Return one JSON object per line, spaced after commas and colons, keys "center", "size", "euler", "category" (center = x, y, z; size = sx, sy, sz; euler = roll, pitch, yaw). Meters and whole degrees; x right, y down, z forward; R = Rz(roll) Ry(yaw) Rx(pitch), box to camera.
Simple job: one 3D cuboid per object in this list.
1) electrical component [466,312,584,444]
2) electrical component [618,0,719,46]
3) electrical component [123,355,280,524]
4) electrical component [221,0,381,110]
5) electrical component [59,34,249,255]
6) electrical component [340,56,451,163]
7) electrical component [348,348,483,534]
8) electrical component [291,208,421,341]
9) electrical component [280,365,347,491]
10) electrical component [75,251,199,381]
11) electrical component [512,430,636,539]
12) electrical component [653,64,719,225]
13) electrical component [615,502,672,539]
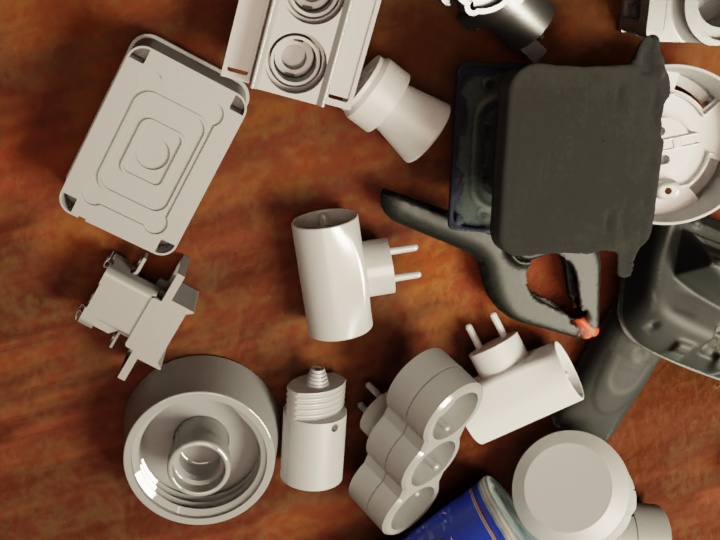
{"center": [0.100, 0.068, 0.731], "size": [0.077, 0.043, 0.079], "euler": [-27, 91, 17], "category": "electrical component"}
{"center": [0.214, -0.213, 0.640], "size": [0.089, 0.061, 0.150], "euler": [0, 109, -6], "category": "electrical component"}
{"center": [-0.107, 0.118, 0.718], "size": [0.108, 0.060, 0.108], "euler": [-2, 109, -5], "category": "electrical component"}
{"center": [-0.028, -0.164, 0.629], "size": [0.079, 0.063, 0.121], "euler": [13, 107, -11], "category": "electrical component"}
{"center": [-0.124, -0.076, 0.652], "size": [0.078, 0.057, 0.113], "euler": [26, 104, -14], "category": "electrical component"}
{"center": [0.022, -0.100, 0.666], "size": [0.055, 0.045, 0.045], "euler": [35, 102, -16], "category": "electrical component"}
{"center": [0.025, 0.107, 0.729], "size": [0.052, 0.074, 0.138], "euler": [-15, 136, -42], "category": "electrical component"}
{"center": [0.000, 0.000, 0.699], "size": [0.079, 0.043, 0.077], "euler": [-9, 110, -4], "category": "electrical component"}
{"center": [-0.031, 0.104, 0.731], "size": [0.043, 0.043, 0.081], "euler": [2, 109, -7], "category": "electrical component"}
{"center": [-0.144, 0.024, 0.693], "size": [0.064, 0.042, 0.081], "euler": [29, 103, -11], "category": "electrical component"}
{"center": [0.150, 0.155, 0.745], "size": [0.080, 0.080, 0.051], "euler": [-38, 148, 7], "category": "electrical component"}
{"center": [0.189, -0.080, 0.678], "size": [0.099, 0.064, 0.099], "euler": [0, 101, 1], "category": "electrical component"}
{"center": [0.194, 0.195, 0.782], "size": [0.047, 0.055, 0.055], "euler": [5, 108, -12], "category": "electrical component"}
